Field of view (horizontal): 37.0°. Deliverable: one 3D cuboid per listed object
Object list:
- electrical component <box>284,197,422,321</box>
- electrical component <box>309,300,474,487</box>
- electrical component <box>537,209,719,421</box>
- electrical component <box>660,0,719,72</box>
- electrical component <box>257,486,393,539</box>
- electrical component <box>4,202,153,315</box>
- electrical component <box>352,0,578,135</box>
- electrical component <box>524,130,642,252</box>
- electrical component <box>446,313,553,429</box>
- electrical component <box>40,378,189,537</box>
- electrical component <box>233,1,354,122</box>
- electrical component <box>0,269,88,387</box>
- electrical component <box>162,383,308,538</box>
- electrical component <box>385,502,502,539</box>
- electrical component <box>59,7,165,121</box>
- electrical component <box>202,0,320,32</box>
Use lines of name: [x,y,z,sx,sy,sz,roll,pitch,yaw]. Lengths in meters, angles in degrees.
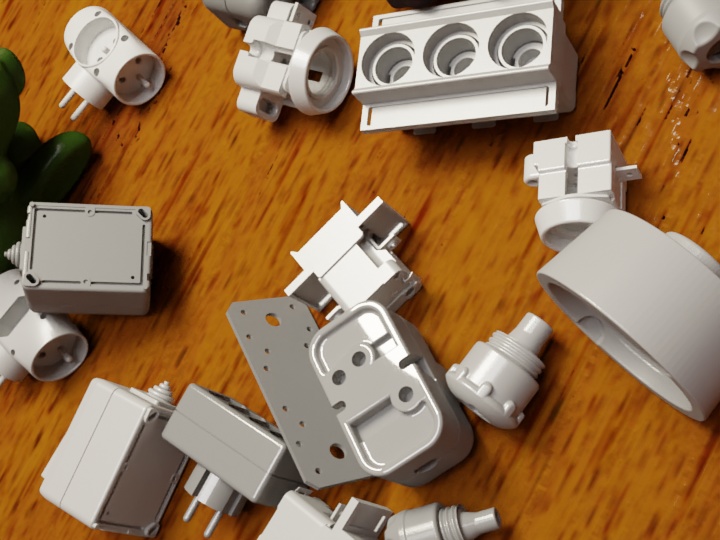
electrical component: [0.000,0.000,0.654,0.081,0.042,0.063,-45,62,7]
electrical component: [0.020,0.071,0.607,0.054,0.059,0.095,-35,60,13]
electrical component: [0.148,0.016,0.534,0.060,0.108,0.108,-47,58,-1]
electrical component: [0.190,-0.146,0.605,0.043,0.043,0.062,-32,59,15]
electrical component: [-0.023,0.160,0.608,0.064,0.042,0.081,31,88,34]
electrical component: [-0.189,-0.005,0.726,0.096,0.061,0.061,2,68,-10]
electrical component: [0.065,-0.119,0.649,0.121,0.063,0.078,-2,71,27]
electrical component: [0.123,-0.042,0.602,0.066,0.048,0.055,-7,62,27]
electrical component: [0.081,0.053,0.591,0.048,0.048,0.062,34,83,33]
electrical component: [-0.149,0.111,0.681,0.061,0.062,0.096,21,83,32]
electrical component: [-0.042,-0.135,0.715,0.057,0.058,0.078,19,90,33]
electrical component: [-0.242,0.052,0.763,0.079,0.043,0.077,-50,58,4]
electrical component: [-0.081,0.123,0.649,0.083,0.047,0.075,27,86,33]
electrical component: [0.046,0.142,0.583,0.061,0.035,0.035,-21,64,18]
electrical component: [-0.197,-0.148,0.810,0.079,0.044,0.077,-49,58,4]
electrical component: [-0.060,-0.214,0.756,0.059,0.054,0.095,20,82,32]
